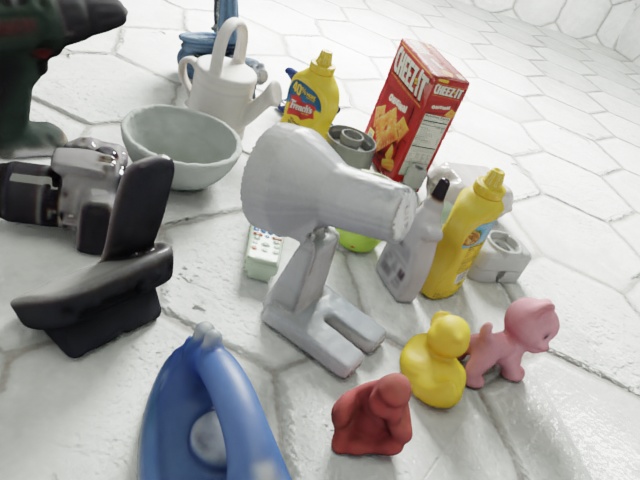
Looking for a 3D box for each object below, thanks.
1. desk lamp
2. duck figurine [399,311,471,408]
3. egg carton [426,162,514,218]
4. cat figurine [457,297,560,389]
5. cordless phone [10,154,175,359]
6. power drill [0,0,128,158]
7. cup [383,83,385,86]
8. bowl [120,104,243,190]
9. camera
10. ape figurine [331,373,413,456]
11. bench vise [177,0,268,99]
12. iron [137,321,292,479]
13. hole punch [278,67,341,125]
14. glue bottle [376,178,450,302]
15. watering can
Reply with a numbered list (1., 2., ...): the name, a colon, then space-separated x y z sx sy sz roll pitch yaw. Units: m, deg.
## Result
1. desk lamp: 0.006 0.002 0.626 0.203 0.213 0.118 34 36 18
2. duck figurine: 0.138 0.126 0.639 0.077 0.086 0.104 14 35 -10
3. egg carton: 0.262 -0.083 1.003 0.151 0.069 0.107 2 39 -26
4. cat figurine: 0.230 0.110 0.681 0.128 0.118 0.067 -2 40 -29
5. cordless phone: -0.204 0.005 0.537 0.094 0.185 0.148 34 36 18
6. power drill: -0.366 -0.213 0.727 0.230 0.208 0.075 -12 46 -39
7. cup: 0.164 -0.255 1.163 0.092 0.095 0.117 -3 41 -31
8. bowl: -0.197 -0.119 0.807 0.167 0.075 0.167 14 35 -10
9. camera: -0.296 -0.067 0.660 0.137 0.101 0.143 7 37 -20
10. ape figurine: 0.057 0.161 0.544 0.077 0.092 0.076 34 37 18
11. bench vise: -0.159 -0.365 1.032 0.207 0.220 0.122 28 35 10
12. iron: -0.078 0.150 0.445 0.119 0.141 0.257 -2 41 -30
13. hole punch: -0.018 -0.274 1.097 0.101 0.091 0.108 -10 45 -37
14. glue bottle: 0.127 -0.005 0.735 0.037 0.173 0.078 0 39 -27
15. watering can: -0.144 -0.254 0.911 0.173 0.194 0.101 14 35 -10
